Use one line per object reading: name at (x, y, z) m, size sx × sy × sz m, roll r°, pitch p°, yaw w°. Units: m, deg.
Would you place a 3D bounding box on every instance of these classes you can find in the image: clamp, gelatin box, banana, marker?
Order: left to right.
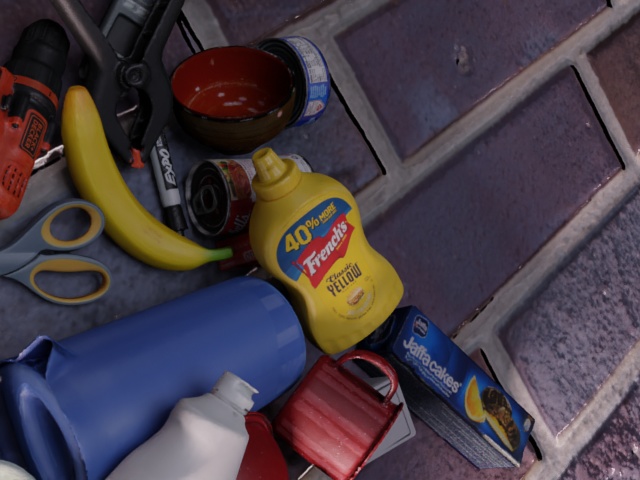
clamp at (-0.169, -0.144, 0.879) m, size 0.120 × 0.039 × 0.171 m, roll -1°, pitch 107°, yaw -27°
banana at (-0.160, -0.037, 0.888) m, size 0.069 × 0.037 × 0.197 m, roll -43°, pitch 115°, yaw -5°
marker at (-0.137, -0.061, 0.937) m, size 0.020 × 0.020 × 0.121 m, roll -12°, pitch 87°, yaw -39°
gelatin box at (-0.038, 0.005, 0.964) m, size 0.089 × 0.073 × 0.030 m, roll -10°, pitch 86°, yaw -39°

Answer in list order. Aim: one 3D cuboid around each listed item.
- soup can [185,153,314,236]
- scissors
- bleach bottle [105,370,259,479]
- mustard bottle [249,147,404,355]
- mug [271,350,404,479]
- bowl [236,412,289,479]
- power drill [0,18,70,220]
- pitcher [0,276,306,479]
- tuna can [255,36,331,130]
soup can at (-0.061, -0.042, 0.961) m, size 0.102 × 0.069 × 0.068 m, roll -9°, pitch 85°, yaw -39°
scissors at (-0.250, 0.001, 0.823) m, size 0.201 × 0.016 × 0.096 m, roll 15°, pitch 93°, yaw -34°
bleach bottle at (-0.128, 0.197, 0.725) m, size 0.250 × 0.068 × 0.102 m, roll -55°, pitch 145°, yaw -12°
mustard bottle at (-0.006, 0.001, 0.899) m, size 0.096 × 0.058 × 0.191 m, roll -38°, pitch 122°, yaw -12°
mug at (0.018, 0.143, 0.902) m, size 0.081 × 0.117 × 0.093 m, roll 37°, pitch 22°, yaw 5°
bowl at (-0.073, 0.218, 0.840) m, size 0.161 × 0.055 × 0.162 m, roll -39°, pitch 147°, yaw -32°
power drill at (-0.266, -0.133, 0.793) m, size 0.187 × 0.057 × 0.184 m, roll 47°, pitch 43°, yaw -47°
pitcher at (-0.129, 0.124, 0.844) m, size 0.242 × 0.149 × 0.145 m, roll -23°, pitch 79°, yaw -42°
tuna can at (-0.030, -0.147, 0.998) m, size 0.033 × 0.086 × 0.086 m, roll -15°, pitch 89°, yaw -41°
